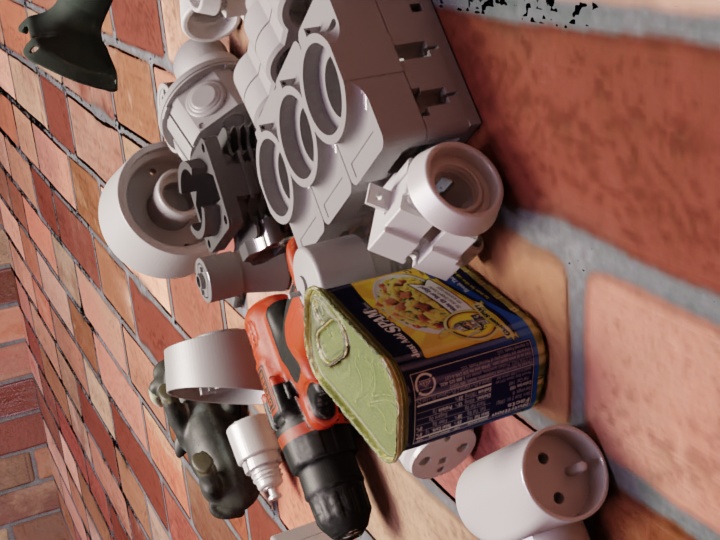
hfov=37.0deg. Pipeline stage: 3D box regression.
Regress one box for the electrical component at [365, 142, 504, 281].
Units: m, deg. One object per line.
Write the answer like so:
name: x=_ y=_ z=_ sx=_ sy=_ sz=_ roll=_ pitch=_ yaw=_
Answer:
electrical component: x=0.037 y=-0.030 z=0.517 sx=0.055 sy=0.066 sz=0.048 roll=131 pitch=155 yaw=-53

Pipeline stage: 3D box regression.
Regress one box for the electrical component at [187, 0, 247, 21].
electrical component: x=-0.083 y=-0.191 z=0.697 sx=0.048 sy=0.055 sz=0.066 roll=59 pitch=152 yaw=34

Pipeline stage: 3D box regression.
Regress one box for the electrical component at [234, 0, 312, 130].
electrical component: x=-0.044 y=-0.150 z=0.636 sx=0.073 sy=0.052 sz=0.138 roll=64 pitch=153 yaw=27

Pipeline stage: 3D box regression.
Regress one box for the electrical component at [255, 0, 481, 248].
electrical component: x=-0.006 y=-0.077 z=0.579 sx=0.089 sy=0.062 sz=0.150 roll=70 pitch=156 yaw=14

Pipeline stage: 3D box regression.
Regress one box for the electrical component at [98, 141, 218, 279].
electrical component: x=-0.152 y=-0.053 z=0.874 sx=0.060 sy=0.108 sz=0.108 roll=-37 pitch=69 yaw=59

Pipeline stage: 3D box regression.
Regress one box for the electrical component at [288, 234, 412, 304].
electrical component: x=0.000 y=0.000 z=0.587 sx=0.040 sy=0.078 sz=0.040 roll=46 pitch=143 yaw=50

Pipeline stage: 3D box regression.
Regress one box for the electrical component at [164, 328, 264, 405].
electrical component: x=-0.106 y=0.081 z=0.856 sx=0.099 sy=0.099 sz=0.064 roll=144 pitch=116 yaw=-65

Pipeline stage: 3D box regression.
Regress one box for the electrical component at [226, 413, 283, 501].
electrical component: x=-0.086 y=0.159 z=0.920 sx=0.078 sy=0.040 sz=0.040 roll=66 pitch=155 yaw=22

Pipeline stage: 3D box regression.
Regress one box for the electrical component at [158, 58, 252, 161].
electrical component: x=-0.094 y=-0.102 z=0.745 sx=0.051 sy=0.080 sz=0.080 roll=54 pitch=149 yaw=32

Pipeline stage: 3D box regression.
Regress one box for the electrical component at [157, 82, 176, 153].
electrical component: x=-0.129 y=-0.124 z=0.850 sx=0.055 sy=0.047 sz=0.055 roll=44 pitch=141 yaw=51

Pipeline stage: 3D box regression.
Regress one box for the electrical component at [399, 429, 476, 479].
electrical component: x=0.034 y=0.082 z=0.601 sx=0.055 sy=0.045 sz=0.045 roll=56 pitch=150 yaw=38

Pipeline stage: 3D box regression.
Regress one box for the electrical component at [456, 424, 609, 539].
electrical component: x=0.086 y=0.119 z=0.505 sx=0.079 sy=0.043 sz=0.077 roll=70 pitch=156 yaw=14

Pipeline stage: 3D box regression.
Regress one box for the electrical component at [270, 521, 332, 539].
electrical component: x=-0.031 y=0.245 z=0.837 sx=0.077 sy=0.047 sz=0.065 roll=33 pitch=132 yaw=58

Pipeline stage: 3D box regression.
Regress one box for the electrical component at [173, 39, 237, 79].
electrical component: x=-0.108 y=-0.143 z=0.795 sx=0.055 sy=0.045 sz=0.045 roll=48 pitch=144 yaw=47

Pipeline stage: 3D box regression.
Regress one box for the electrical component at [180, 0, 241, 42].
electrical component: x=-0.116 y=-0.205 z=0.785 sx=0.044 sy=0.044 sz=0.065 roll=114 pitch=141 yaw=-55

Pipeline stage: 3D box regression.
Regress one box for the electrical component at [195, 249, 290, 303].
electrical component: x=-0.091 y=0.002 z=0.811 sx=0.044 sy=0.065 sz=0.044 roll=44 pitch=141 yaw=51
